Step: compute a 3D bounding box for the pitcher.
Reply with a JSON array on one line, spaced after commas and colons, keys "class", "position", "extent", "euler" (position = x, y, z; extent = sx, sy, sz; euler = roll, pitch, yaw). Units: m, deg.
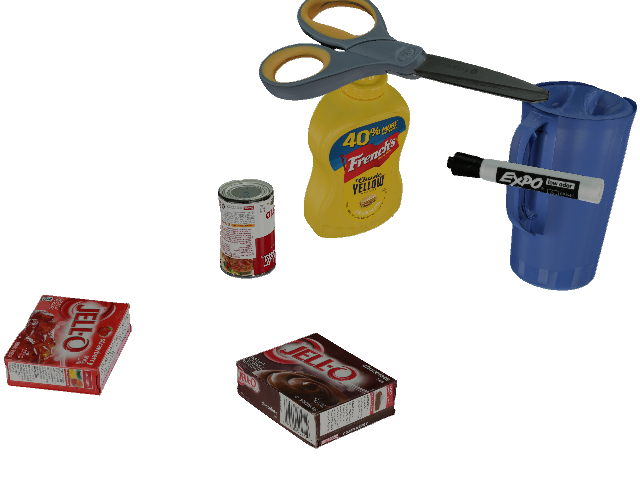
[{"class": "pitcher", "position": [0.292, -0.062, 1.304], "extent": [0.149, 0.243, 0.145], "euler": [4, 27, 2]}]

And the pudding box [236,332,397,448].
[{"class": "pudding box", "position": [-0.004, 0.125, 0.909], "extent": [0.089, 0.039, 0.114], "euler": [-18, 31, -35]}]

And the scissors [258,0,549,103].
[{"class": "scissors", "position": [0.034, -0.096, 0.630], "extent": [0.202, 0.096, 0.016], "euler": [43, -10, 45]}]

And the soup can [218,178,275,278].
[{"class": "soup can", "position": [-0.088, -0.015, 1.278], "extent": [0.068, 0.102, 0.068], "euler": [0, 26, 0]}]

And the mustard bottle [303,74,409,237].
[{"class": "mustard bottle", "position": [0.035, -0.091, 0.974], "extent": [0.096, 0.192, 0.058], "euler": [-18, 49, -20]}]

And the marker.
[{"class": "marker", "position": [0.155, -0.049, 0.818], "extent": [0.121, 0.020, 0.020], "euler": [14, 6, 24]}]

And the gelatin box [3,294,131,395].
[{"class": "gelatin box", "position": [-0.194, 0.079, 0.828], "extent": [0.073, 0.030, 0.089], "euler": [6, 32, 6]}]
